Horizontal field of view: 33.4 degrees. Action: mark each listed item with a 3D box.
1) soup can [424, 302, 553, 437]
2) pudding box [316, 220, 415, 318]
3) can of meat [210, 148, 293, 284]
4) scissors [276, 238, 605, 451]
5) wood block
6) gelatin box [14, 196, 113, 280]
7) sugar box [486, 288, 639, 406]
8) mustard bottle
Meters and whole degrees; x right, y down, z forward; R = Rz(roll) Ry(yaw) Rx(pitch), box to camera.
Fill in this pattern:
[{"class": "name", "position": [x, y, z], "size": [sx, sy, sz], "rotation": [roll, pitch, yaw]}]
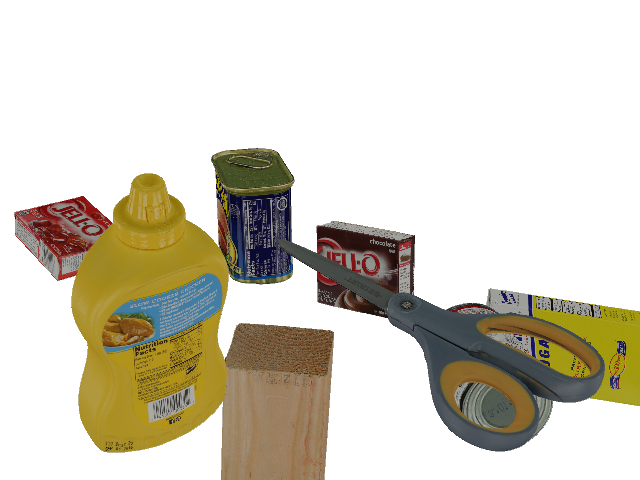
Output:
[{"class": "soup can", "position": [0.119, 0.095, 0.769], "size": [0.068, 0.068, 0.102], "rotation": [0, 20, -9]}, {"class": "pudding box", "position": [0.049, 0.031, 1.169], "size": [0.114, 0.090, 0.039], "rotation": [10, 19, 35]}, {"class": "can of meat", "position": [-0.055, -0.021, 0.873], "size": [0.057, 0.084, 0.102], "rotation": [-6, 23, -11]}, {"class": "scissors", "position": [0.044, 0.052, 0.558], "size": [0.202, 0.016, 0.096], "rotation": [16, 42, 22]}, {"class": "wood block", "position": [-0.040, 0.188, 0.959], "size": [0.090, 0.206, 0.090], "rotation": [5, 21, 2]}, {"class": "gelatin box", "position": [-0.233, -0.004, 0.994], "size": [0.073, 0.030, 0.089], "rotation": [-17, 40, -36]}, {"class": "sugar box", "position": [0.253, 0.110, 1.090], "size": [0.176, 0.093, 0.048], "rotation": [7, 21, 5]}, {"class": "mustard bottle", "position": [-0.103, 0.042, 0.649], "size": [0.096, 0.192, 0.058], "rotation": [-19, 45, -27]}]
